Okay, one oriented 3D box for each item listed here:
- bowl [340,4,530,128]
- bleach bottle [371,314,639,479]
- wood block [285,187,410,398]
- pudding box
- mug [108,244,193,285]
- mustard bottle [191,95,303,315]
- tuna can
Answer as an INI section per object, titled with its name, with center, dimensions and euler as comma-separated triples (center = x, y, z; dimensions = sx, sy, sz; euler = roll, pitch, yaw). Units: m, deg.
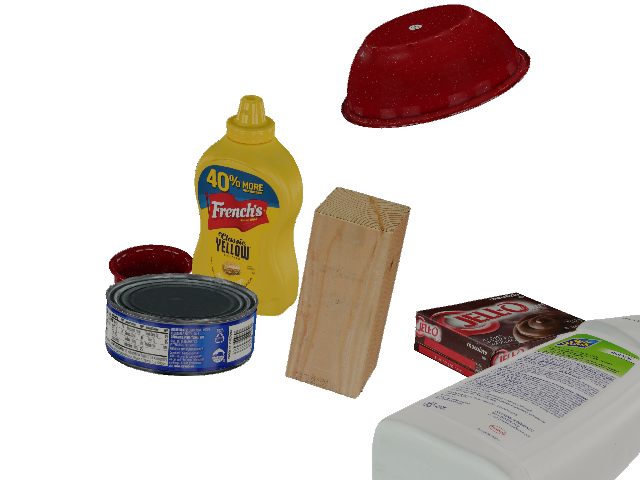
[bowl]
center = 0.087, -0.152, 0.879
dimensions = 0.162, 0.055, 0.162
euler = -16, 25, 7
[bleach bottle]
center = 0.147, 0.096, 0.605
dimensions = 0.250, 0.068, 0.103
euler = -19, 27, -40
[wood block]
center = 0.030, 0.058, 1.196
dimensions = 0.090, 0.206, 0.090
euler = 16, 24, 13
[pudding box]
center = 0.143, 0.076, 0.835
dimensions = 0.113, 0.039, 0.090
euler = -5, 18, -35
[mug]
center = -0.195, 0.057, 1.194
dimensions = 0.093, 0.081, 0.117
euler = -20, 35, -39
[mustard bottle]
center = -0.063, -0.033, 0.924
dimensions = 0.096, 0.192, 0.058
euler = 16, 29, 22
[tuna can]
center = -0.079, 0.047, 0.606
dimensions = 0.086, 0.034, 0.086
euler = 5, 14, -1
